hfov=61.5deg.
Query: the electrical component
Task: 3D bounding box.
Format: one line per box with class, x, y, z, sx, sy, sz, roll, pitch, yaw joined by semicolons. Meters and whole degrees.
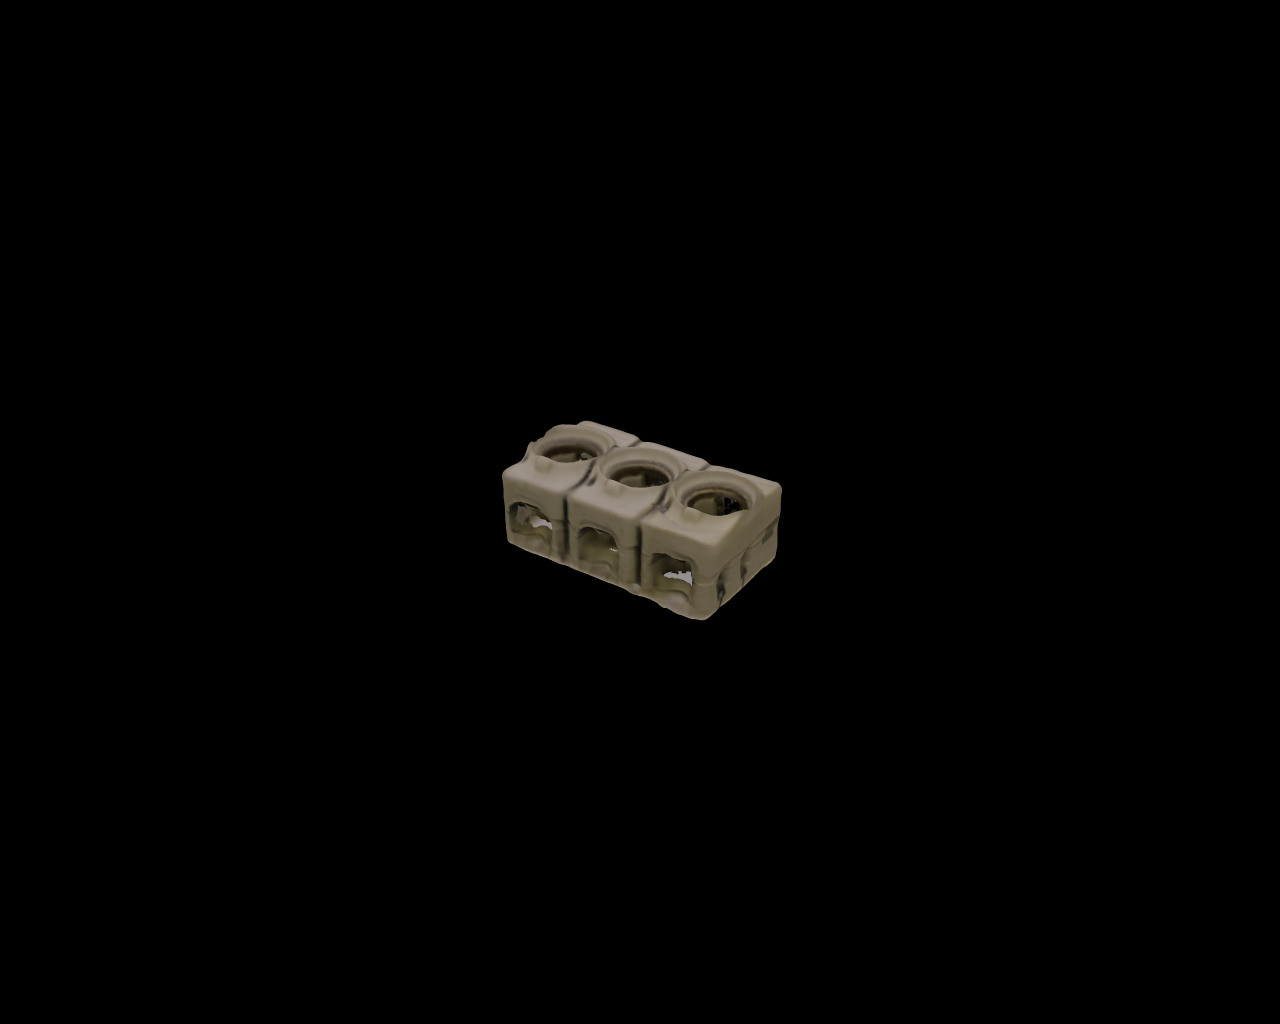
electrical component;0.001;-0.003;0.650;0.150;0.061;0.090;20;36;29
